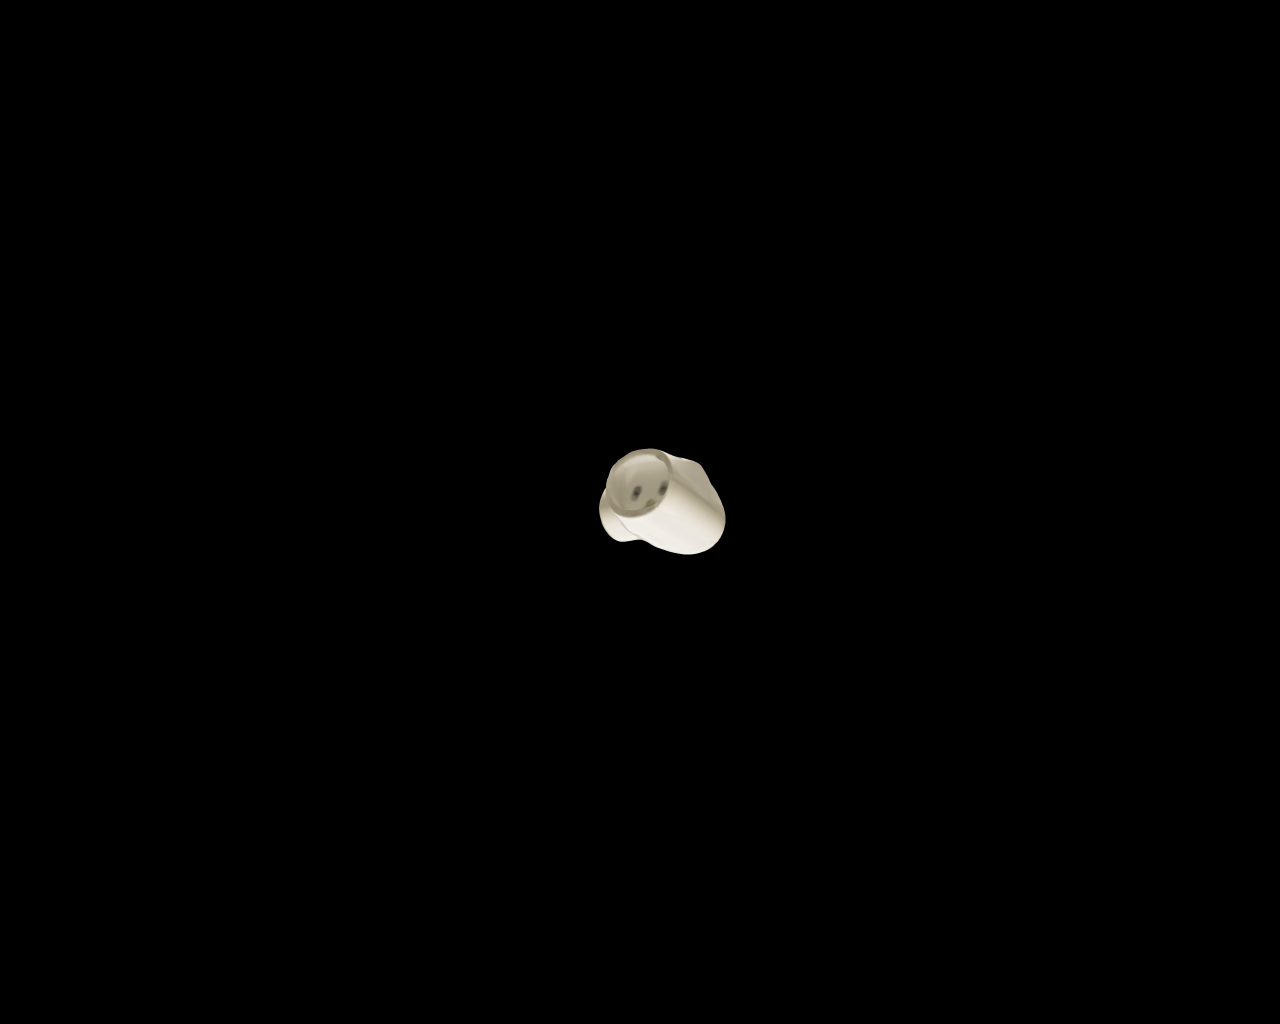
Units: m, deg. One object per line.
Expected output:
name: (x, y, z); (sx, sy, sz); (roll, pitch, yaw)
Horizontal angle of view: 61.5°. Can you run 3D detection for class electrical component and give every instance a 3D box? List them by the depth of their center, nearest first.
electrical component: (0.001, -0.003, 0.650); (0.079, 0.043, 0.077); (-10, -22, 26)
